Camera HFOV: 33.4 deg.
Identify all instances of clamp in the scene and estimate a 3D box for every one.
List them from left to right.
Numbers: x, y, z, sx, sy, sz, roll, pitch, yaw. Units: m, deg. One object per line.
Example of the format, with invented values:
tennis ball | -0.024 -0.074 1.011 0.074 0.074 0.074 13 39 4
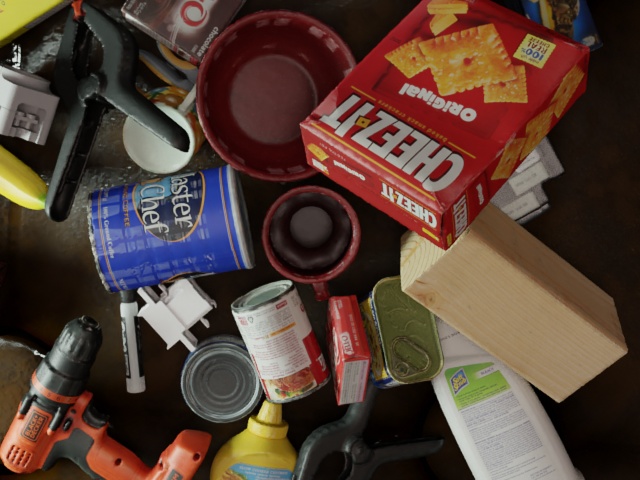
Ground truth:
clamp | -0.194 -0.135 0.986 0.165 0.036 0.210 -18 68 26
clamp | 0.045 0.213 1.076 0.120 0.039 0.171 45 77 -4

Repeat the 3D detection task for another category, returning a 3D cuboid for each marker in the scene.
marker | -0.191 0.094 1.080 0.020 0.020 0.121 -3 98 -1

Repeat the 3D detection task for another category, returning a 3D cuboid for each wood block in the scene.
wood block | 0.182 0.051 1.012 0.206 0.090 0.091 35 119 -19

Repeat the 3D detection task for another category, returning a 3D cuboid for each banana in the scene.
banana | -0.327 -0.089 1.028 0.198 0.070 0.037 38 61 -4

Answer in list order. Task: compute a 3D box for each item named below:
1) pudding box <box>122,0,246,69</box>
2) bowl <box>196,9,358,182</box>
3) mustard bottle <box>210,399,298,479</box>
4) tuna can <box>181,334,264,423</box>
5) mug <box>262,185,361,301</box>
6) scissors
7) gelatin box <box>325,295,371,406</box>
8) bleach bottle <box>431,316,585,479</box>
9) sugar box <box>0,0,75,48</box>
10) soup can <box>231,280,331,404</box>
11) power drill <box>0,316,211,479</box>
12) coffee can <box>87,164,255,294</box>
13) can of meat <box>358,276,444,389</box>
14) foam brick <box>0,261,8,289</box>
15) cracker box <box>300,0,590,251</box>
pudding box | -0.121 -0.234 1.013 0.090 0.039 0.113 33 84 -5
bowl | -0.041 -0.136 1.023 0.162 0.055 0.162 -1 94 -11
mustard bottle | -0.066 0.255 1.086 0.096 0.058 0.192 10 98 -11
tuna can | -0.098 0.141 1.081 0.086 0.034 0.086 0 98 -1
mug | -0.007 0.001 1.038 0.093 0.081 0.117 -13 98 0
scissors | -0.100 -0.143 1.049 0.201 0.016 0.096 28 97 -5
gelatin box | 0.026 0.107 1.038 0.030 0.089 0.073 -7 54 -7
bleach bottle | 0.173 0.156 1.076 0.102 0.068 0.251 -24 96 2
sugar box | -0.320 -0.232 1.016 0.176 0.048 0.093 -32 98 2
soup can | -0.038 0.098 1.040 0.068 0.068 0.102 -21 102 2
power drill | -0.207 0.186 1.064 0.187 0.057 0.185 30 110 -3
coffee can | -0.141 -0.011 1.023 0.140 0.103 0.103 -10 98 0
can of meat | 0.073 0.092 1.039 0.057 0.084 0.102 -8 79 -16
foam brick | -0.350 0.055 1.055 0.053 0.051 0.078 21 98 -5
cracker box | 0.112 -0.120 0.956 0.164 0.072 0.213 34 69 26
